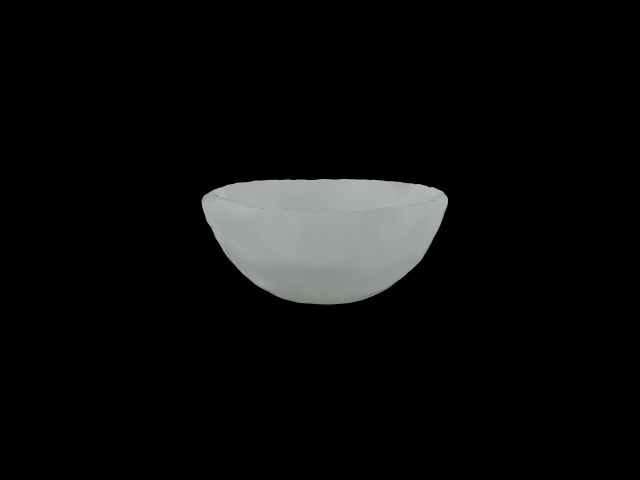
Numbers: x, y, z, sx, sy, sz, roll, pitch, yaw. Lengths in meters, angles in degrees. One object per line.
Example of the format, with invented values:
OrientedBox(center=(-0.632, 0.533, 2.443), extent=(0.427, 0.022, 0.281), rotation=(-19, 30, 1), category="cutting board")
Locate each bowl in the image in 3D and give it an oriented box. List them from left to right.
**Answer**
OrientedBox(center=(0.004, 0.001, 0.400), extent=(0.167, 0.075, 0.167), rotation=(0, 12, 0), category="bowl")
